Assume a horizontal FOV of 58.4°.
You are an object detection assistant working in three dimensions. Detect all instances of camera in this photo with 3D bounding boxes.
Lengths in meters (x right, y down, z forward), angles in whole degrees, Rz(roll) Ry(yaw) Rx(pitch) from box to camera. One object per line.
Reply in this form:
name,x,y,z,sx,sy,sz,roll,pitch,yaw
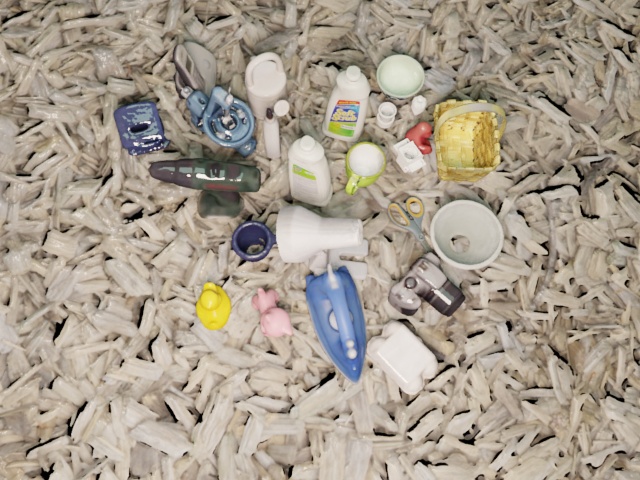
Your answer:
camera,0.243,0.115,1.264,0.136,0.101,0.143,41,75,11

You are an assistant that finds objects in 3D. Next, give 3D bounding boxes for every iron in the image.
iron,0.047,0.176,1.217,0.118,0.141,0.258,-15,73,-6

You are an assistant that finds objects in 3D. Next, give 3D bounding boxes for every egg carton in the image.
egg carton,0.179,0.251,1.234,0.107,0.069,0.150,-43,78,-14

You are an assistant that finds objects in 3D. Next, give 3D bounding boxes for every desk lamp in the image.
desk lamp,0.011,0.004,1.234,0.203,0.213,0.118,3,72,0

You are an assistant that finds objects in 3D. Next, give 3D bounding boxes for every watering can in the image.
watering can,-0.123,-0.371,1.362,0.172,0.194,0.101,40,75,11

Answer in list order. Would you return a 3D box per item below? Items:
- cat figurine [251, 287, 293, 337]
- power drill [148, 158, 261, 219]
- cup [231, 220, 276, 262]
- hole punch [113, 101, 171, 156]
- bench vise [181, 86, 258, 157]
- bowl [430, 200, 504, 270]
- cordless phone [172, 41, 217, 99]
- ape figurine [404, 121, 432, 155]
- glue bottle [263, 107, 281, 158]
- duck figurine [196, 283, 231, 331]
cat figurine,-0.105,0.159,1.230,0.067,0.118,0.127,-24,74,-9
power drill,-0.242,-0.116,1.268,0.229,0.208,0.075,-1,72,-2
cup,-0.135,0.011,1.290,0.118,0.095,0.091,-5,72,-3
hole punch,-0.427,-0.267,1.374,0.109,0.091,0.101,-16,73,-7
bench vise,-0.246,-0.293,1.320,0.207,0.220,0.121,20,72,5
bowl,0.329,-0.003,1.319,0.167,0.075,0.167,1,72,-1
cordless phone,-0.310,-0.431,1.381,0.094,0.185,0.147,1,72,-1
ape figurine,0.246,-0.254,1.389,0.076,0.092,0.078,13,72,3
glue bottle,-0.114,-0.261,1.338,0.037,0.173,0.078,-4,72,-3
duck figurine,-0.236,0.142,1.249,0.077,0.086,0.104,-6,72,-3
